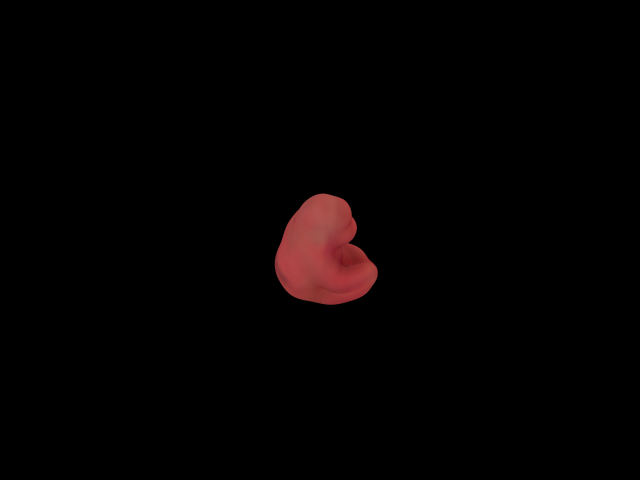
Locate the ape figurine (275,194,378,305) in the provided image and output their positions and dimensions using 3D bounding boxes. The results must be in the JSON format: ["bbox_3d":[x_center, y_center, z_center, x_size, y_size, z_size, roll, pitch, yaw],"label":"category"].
[{"bbox_3d":[0.004,0.001,0.400,0.076,0.092,0.077,-14,64,-6],"label":"ape figurine"}]
